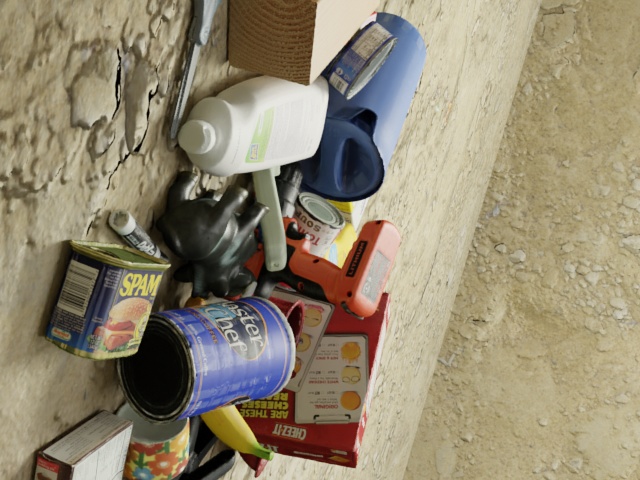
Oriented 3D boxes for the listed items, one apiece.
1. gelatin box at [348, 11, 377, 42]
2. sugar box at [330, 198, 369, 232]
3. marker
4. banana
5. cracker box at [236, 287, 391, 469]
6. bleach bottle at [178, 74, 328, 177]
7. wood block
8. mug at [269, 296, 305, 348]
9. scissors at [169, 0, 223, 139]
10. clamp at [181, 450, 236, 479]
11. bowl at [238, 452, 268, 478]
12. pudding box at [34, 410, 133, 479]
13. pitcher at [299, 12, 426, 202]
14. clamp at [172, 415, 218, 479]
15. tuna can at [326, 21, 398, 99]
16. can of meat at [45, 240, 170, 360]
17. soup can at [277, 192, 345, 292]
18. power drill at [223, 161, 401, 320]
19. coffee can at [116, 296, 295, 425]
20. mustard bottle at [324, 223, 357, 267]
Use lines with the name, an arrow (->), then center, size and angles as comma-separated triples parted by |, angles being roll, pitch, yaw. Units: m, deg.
gelatin box -> 0.015, -0.245, 1.202 | 0.089, 0.073, 0.030 | -44, 147, -61
sugar box -> 0.040, -0.091, 1.509 | 0.176, 0.048, 0.093 | 80, 30, -66
marker -> -0.159, 0.003, 0.950 | 0.121, 0.020, 0.020 | 65, 44, -68
banana -> -0.112, 0.150, 1.133 | 0.198, 0.070, 0.037 | 65, 27, -13
cracker box -> -0.013, 0.157, 1.305 | 0.072, 0.164, 0.213 | 80, 21, -58
bleach bottle -> -0.068, -0.119, 1.065 | 0.250, 0.068, 0.102 | -23, 124, -67
wood block -> -0.009, -0.249, 1.081 | 0.205, 0.090, 0.091 | -56, 158, -49
mug -> -0.076, 0.106, 1.234 | 0.117, 0.081, 0.093 | -32, 136, -68
scissors -> -0.109, -0.195, 0.926 | 0.096, 0.016, 0.201 | 52, 56, -70
clamp -> -0.159, 0.271, 1.109 | 0.039, 0.120, 0.171 | 11, -103, 63
bowl -> -0.072, 0.226, 1.397 | 0.162, 0.055, 0.162 | 26, 89, -83
pudding box -> -0.213, 0.213, 0.948 | 0.113, 0.039, 0.090 | -34, 137, -70
pitcher -> 0.043, -0.166, 1.318 | 0.145, 0.149, 0.242 | 71, 33, -40
clamp -> -0.154, 0.237, 1.184 | 0.164, 0.036, 0.209 | 87, 21, -48
tuna can -> 0.045, -0.197, 1.165 | 0.086, 0.034, 0.086 | -49, 176, -4
can of meat -> -0.175, 0.049, 0.875 | 0.102, 0.057, 0.084 | 10, 99, -74
soup can -> -0.024, 0.002, 1.274 | 0.102, 0.068, 0.068 | -56, 172, 23
power drill -> -0.008, 0.001, 1.176 | 0.057, 0.188, 0.184 | 34, 72, -53
coffee can -> -0.106, 0.111, 1.012 | 0.140, 0.103, 0.103 | -6, 113, -51
mustard bottle -> -0.002, 0.037, 1.469 | 0.191, 0.058, 0.096 | -32, 135, -68
